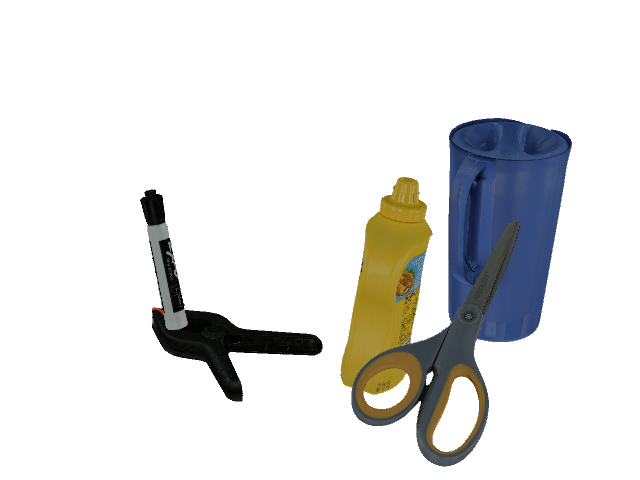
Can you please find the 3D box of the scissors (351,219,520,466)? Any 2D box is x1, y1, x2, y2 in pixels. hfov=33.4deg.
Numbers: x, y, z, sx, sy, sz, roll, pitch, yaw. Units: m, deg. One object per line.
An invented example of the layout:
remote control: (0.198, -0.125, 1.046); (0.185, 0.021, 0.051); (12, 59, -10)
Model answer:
scissors: (0.078, 0.057, 0.712); (0.096, 0.201, 0.016); (7, -39, 9)

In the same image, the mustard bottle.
mustard bottle: (0.063, 0.036, 0.964); (0.058, 0.192, 0.096); (16, 21, 19)

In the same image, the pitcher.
pitcher: (0.200, -0.006, 1.214); (0.149, 0.243, 0.145); (-3, 26, -8)

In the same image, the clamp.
clamp: (-0.125, 0.125, 1.260); (0.210, 0.036, 0.164); (15, 23, 25)

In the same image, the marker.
marker: (-0.133, 0.016, 0.902); (0.020, 0.121, 0.020); (-8, 14, 2)
